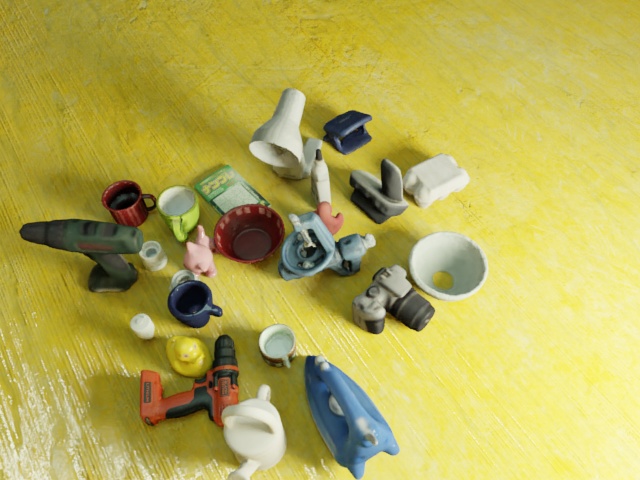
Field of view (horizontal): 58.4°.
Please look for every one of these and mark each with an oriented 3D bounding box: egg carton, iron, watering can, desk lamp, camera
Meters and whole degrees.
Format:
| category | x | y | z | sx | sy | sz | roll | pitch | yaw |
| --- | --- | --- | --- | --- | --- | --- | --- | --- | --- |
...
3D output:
| category | x | y | z | sx | sy | sz | roll | pitch | yaw |
| --- | --- | --- | --- | --- | --- | --- | --- | --- | --- |
| egg carton | 0.275 | -0.143 | 1.371 | 0.150 | 0.069 | 0.107 | -27 | 59 | -15 |
| iron | 0.037 | 0.292 | 1.047 | 0.119 | 0.141 | 0.257 | -28 | 60 | -15 |
| watering can | -0.115 | 0.336 | 0.992 | 0.101 | 0.194 | 0.172 | -11 | 56 | -4 |
| desk lamp | -0.077 | -0.239 | 1.364 | 0.117 | 0.214 | 0.203 | 13 | 58 | 11 |
| camera | 0.156 | 0.132 | 1.173 | 0.136 | 0.101 | 0.143 | 37 | 65 | 24 |

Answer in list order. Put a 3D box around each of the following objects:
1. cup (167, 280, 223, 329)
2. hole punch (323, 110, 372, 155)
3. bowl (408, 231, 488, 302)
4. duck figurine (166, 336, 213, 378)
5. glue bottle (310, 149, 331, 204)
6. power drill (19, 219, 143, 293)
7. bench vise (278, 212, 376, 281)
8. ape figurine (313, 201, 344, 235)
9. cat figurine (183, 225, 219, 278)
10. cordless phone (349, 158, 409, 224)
| category | x | y | z | sx | sy | sz | roll | pitch | yaw |
| --- | --- | --- | --- | --- | --- | --- | --- | --- | --- |
| cup | -0.247 | 0.146 | 1.185 | 0.117 | 0.095 | 0.092 | 17 | 59 | 13 |
| hole punch | 0.068 | -0.289 | 1.464 | 0.109 | 0.091 | 0.101 | -34 | 61 | -18 |
| bowl | 0.270 | 0.068 | 1.227 | 0.167 | 0.075 | 0.167 | -1 | 56 | 2 |
| duck figurine | -0.267 | 0.221 | 1.141 | 0.104 | 0.086 | 0.078 | 31 | 63 | 21 |
| glue bottle | 0.001 | -0.148 | 1.323 | 0.037 | 0.173 | 0.078 | -16 | 57 | -7 |
| power drill | -0.477 | 0.029 | 1.205 | 0.229 | 0.208 | 0.075 | -4 | 56 | 0 |
| bench vise | 0.006 | -0.004 | 1.199 | 0.207 | 0.220 | 0.121 | -25 | 59 | -13 |
| ape figurine | 0.012 | -0.053 | 1.309 | 0.077 | 0.092 | 0.076 | 21 | 60 | 16 |
| cat figurine | -0.262 | 0.028 | 1.251 | 0.067 | 0.118 | 0.127 | -2 | 56 | 1 |
| cordless phone | 0.135 | -0.139 | 1.305 | 0.094 | 0.185 | 0.147 | -40 | 63 | -22 |
